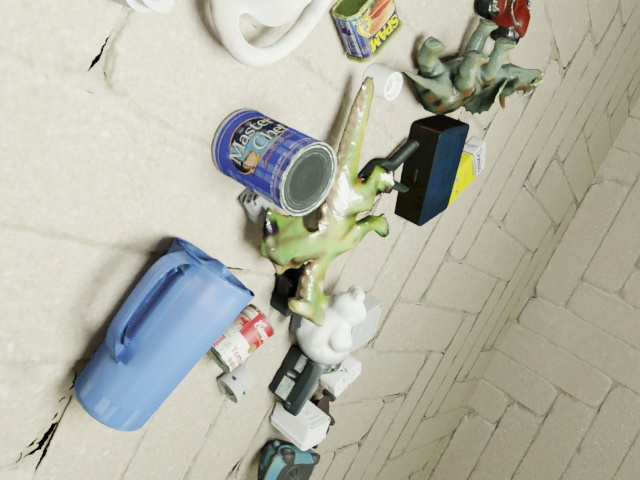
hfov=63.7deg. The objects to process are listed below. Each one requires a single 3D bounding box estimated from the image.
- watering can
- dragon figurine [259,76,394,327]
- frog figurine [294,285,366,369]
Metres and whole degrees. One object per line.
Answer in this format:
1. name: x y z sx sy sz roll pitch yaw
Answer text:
1. watering can: -0.033 -0.364 0.560 0.105 0.223 0.345 36 103 33
2. dragon figurine: 0.003 -0.042 0.836 0.123 0.246 0.402 19 124 35
3. frog figurine: 0.027 0.163 1.016 0.122 0.140 0.156 17 125 -28
